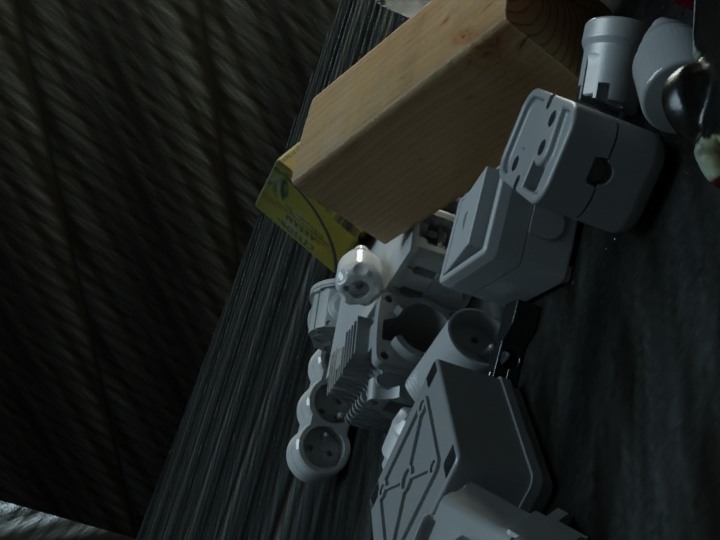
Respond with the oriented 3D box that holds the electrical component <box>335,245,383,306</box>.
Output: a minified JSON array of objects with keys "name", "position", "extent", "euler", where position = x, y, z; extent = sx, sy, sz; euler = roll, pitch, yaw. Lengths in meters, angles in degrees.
[{"name":"electrical component","position":[0.000,0.000,0.795],"extent":[0.061,0.035,0.035],"euler":[-86,18,-62]}]

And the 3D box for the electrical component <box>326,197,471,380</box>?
[{"name":"electrical component","position":[0.038,0.008,0.853],"extent":[0.186,0.060,0.105],"euler":[121,164,-49]}]

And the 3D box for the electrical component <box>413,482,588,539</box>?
[{"name":"electrical component","position":[0.047,0.164,0.490],"extent":[0.079,0.063,0.121],"euler":[0,-67,-64]}]

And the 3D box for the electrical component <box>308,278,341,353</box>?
[{"name":"electrical component","position":[-0.009,0.044,0.985],"extent":[0.080,0.080,0.051],"euler":[128,154,-60]}]

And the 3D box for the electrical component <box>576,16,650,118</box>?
[{"name":"electrical component","position":[0.141,-0.112,0.597],"extent":[0.040,0.040,0.046],"euler":[166,117,-78]}]

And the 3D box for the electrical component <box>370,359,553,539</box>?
[{"name":"electrical component","position":[0.051,0.123,0.595],"extent":[0.108,0.056,0.108],"euler":[-96,27,-66]}]

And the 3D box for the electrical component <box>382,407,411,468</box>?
[{"name":"electrical component","position":[0.034,0.126,0.713],"extent":[0.043,0.043,0.062],"euler":[-103,33,-71]}]

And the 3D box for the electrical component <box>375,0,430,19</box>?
[{"name":"electrical component","position":[0.081,-0.273,0.999],"extent":[0.109,0.109,0.056],"euler":[140,150,-71]}]

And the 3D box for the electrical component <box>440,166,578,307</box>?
[{"name":"electrical component","position":[0.086,-0.019,0.655],"extent":[0.096,0.061,0.061],"euler":[138,150,-69]}]

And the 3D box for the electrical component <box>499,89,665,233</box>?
[{"name":"electrical component","position":[0.117,-0.057,0.563],"extent":[0.095,0.059,0.053],"euler":[-110,40,-74]}]

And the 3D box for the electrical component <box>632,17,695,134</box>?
[{"name":"electrical component","position":[0.151,-0.098,0.515],"extent":[0.078,0.040,0.040],"euler":[-84,16,-50]}]

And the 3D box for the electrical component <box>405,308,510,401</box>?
[{"name":"electrical component","position":[0.060,0.065,0.688],"extent":[0.081,0.043,0.043],"euler":[120,165,-46]}]

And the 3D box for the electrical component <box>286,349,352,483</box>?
[{"name":"electrical component","position":[-0.035,0.136,1.024],"extent":[0.073,0.052,0.138],"euler":[129,158,-61]}]
